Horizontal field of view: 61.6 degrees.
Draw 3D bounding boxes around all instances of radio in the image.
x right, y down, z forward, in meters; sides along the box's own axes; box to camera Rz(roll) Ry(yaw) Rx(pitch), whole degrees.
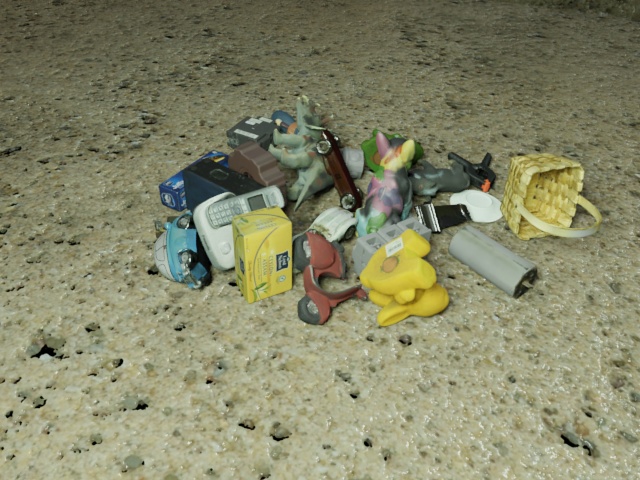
[{"bbox_3d":[-0.197,-0.082,1.175,0.230,0.131,0.073,26,46,26],"label":"radio"}]

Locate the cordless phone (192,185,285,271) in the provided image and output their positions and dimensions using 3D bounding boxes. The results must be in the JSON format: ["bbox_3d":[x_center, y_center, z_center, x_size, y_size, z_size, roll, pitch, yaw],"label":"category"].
[{"bbox_3d":[-0.144,-0.030,1.055,0.184,0.146,0.089,-15,18,13],"label":"cordless phone"}]

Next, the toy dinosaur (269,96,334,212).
[{"bbox_3d":[-0.019,-0.191,1.338,0.192,0.131,0.405,-2,48,-15],"label":"toy dinosaur"}]

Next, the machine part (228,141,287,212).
[{"bbox_3d":[-0.143,-0.132,1.212,0.056,0.179,0.180,-28,48,-29],"label":"machine part"}]

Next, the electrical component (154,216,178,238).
[{"bbox_3d":[-0.307,-0.029,1.170,0.102,0.045,0.078,2,41,-1],"label":"electrical component"}]

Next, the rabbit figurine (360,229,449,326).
[{"bbox_3d":[0.165,0.093,0.985,0.162,0.173,0.122,-40,36,18],"label":"rabbit figurine"}]

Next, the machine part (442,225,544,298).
[{"bbox_3d":[0.351,0.042,1.101,0.079,0.079,0.243,-27,47,-31],"label":"machine part"}]

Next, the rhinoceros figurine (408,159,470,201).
[{"bbox_3d":[0.272,-0.141,1.328,0.190,0.073,0.112,-5,47,-9],"label":"rhinoceros figurine"}]

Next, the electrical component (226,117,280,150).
[{"bbox_3d":[-0.176,-0.290,1.487,0.115,0.058,0.134,23,43,20],"label":"electrical component"}]

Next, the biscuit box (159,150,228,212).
[{"bbox_3d":[-0.297,-0.145,1.301,0.063,0.059,0.203,22,43,22],"label":"biscuit box"}]

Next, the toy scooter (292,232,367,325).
[{"bbox_3d":[0.019,0.070,1.027,0.135,0.075,0.184,-2,68,-14],"label":"toy scooter"}]

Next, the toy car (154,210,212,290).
[{"bbox_3d":[-0.276,0.029,1.071,0.103,0.109,0.162,-16,50,9],"label":"toy car"}]

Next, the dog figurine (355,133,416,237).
[{"bbox_3d":[0.148,-0.120,1.176,0.109,0.219,0.191,17,41,22],"label":"dog figurine"}]

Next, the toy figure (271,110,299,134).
[{"bbox_3d":[-0.078,-0.317,1.527,0.064,0.057,0.155,-29,54,-26],"label":"toy figure"}]

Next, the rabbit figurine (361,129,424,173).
[{"bbox_3d":[0.194,-0.223,1.412,0.159,0.121,0.170,28,27,37],"label":"rabbit figurine"}]

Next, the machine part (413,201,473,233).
[{"bbox_3d":[0.281,-0.056,1.229,0.139,0.039,0.084,-8,71,-22],"label":"machine part"}]

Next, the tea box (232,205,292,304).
[{"bbox_3d":[-0.108,0.028,1.016,0.098,0.169,0.068,-18,43,-21],"label":"tea box"}]

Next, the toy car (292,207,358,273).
[{"bbox_3d":[-0.002,-0.003,1.134,0.074,0.056,0.202,32,58,31],"label":"toy car"}]

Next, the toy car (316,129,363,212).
[{"bbox_3d":[0.043,-0.159,1.253,0.053,0.202,0.089,-21,12,25],"label":"toy car"}]
